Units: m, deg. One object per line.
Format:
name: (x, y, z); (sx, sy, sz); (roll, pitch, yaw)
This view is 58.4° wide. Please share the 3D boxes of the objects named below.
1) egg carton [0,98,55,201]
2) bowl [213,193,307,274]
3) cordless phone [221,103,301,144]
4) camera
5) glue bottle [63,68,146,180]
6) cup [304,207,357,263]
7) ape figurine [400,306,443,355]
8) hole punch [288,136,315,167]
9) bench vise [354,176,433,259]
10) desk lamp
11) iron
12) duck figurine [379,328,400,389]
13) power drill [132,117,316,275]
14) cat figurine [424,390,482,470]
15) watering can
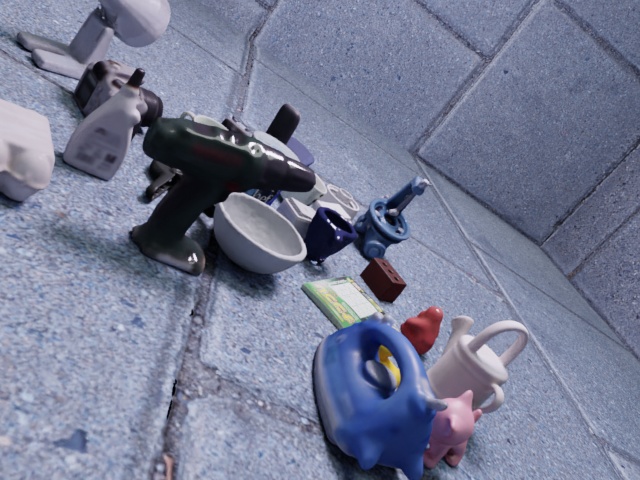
egg carton: (-0.381, -0.114, 0.692); (0.108, 0.069, 0.150); (20, 27, -42)
bowl: (-0.108, 0.001, 0.912); (0.168, 0.074, 0.167); (34, 20, -14)
cordless phone: (-0.130, -0.226, 1.204); (0.147, 0.185, 0.094); (41, 20, 6)
camera: (-0.336, -0.244, 1.008); (0.137, 0.100, 0.143); (11, 33, -52)
glue bottle: (-0.293, -0.170, 0.814); (0.078, 0.173, 0.037); (25, 24, -33)
cup: (0.010, 0.004, 1.082); (0.092, 0.095, 0.117); (32, 21, -18)
ape figurine: (0.196, 0.161, 1.068); (0.078, 0.092, 0.076); (32, 21, -19)
hole punch: (-0.081, -0.190, 1.351); (0.108, 0.091, 0.101); (43, 20, 11)
bench vise: (0.164, -0.081, 1.351); (0.122, 0.219, 0.207); (27, 23, -30)
desk lamp: (-0.408, -0.407, 1.068); (0.117, 0.213, 0.204); (46, 21, 20)
iron: (0.075, 0.175, 0.754); (0.119, 0.141, 0.257); (27, 23, -30)
duck figurine: (0.096, 0.173, 0.875); (0.104, 0.086, 0.078); (41, 20, 7)
power drill: (-0.147, -0.059, 0.774); (0.230, 0.208, 0.075); (26, 23, -32)
cat figurine: (0.184, 0.258, 0.798); (0.128, 0.117, 0.067); (15, 30, -48)
watering can: (0.255, 0.198, 0.939); (0.101, 0.194, 0.172); (15, 30, -48)
